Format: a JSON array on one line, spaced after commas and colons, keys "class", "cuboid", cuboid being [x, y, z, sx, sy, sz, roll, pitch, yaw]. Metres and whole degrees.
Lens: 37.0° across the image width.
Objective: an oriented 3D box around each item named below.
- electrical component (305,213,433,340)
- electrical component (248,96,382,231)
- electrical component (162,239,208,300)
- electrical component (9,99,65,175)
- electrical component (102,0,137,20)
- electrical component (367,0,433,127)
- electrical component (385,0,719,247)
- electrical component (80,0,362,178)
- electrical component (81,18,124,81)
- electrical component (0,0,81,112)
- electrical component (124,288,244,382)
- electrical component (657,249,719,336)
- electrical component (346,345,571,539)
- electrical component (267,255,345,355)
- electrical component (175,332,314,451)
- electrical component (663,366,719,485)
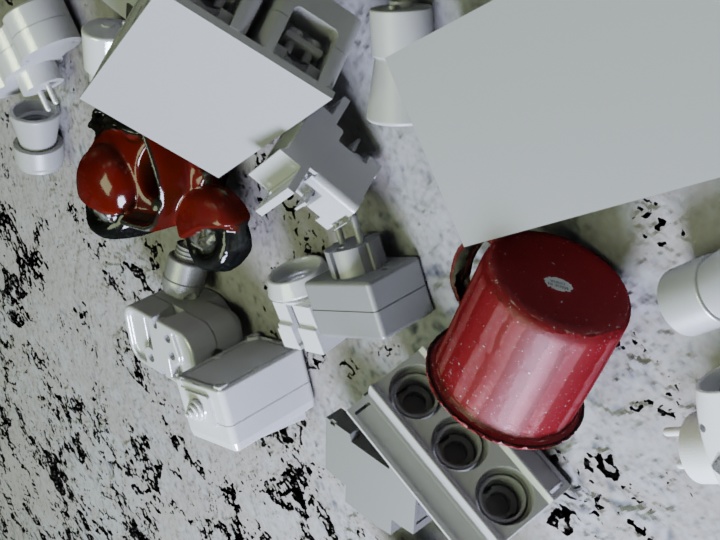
[{"class": "electrical component", "cuboid": [0.000, 0.000, 0.690, 0.066, 0.047, 0.076, 0, 111, 50]}, {"class": "electrical component", "cuboid": [-0.025, -0.062, 0.661, 0.064, 0.081, 0.042, 39, 147, -15]}, {"class": "electrical component", "cuboid": [-0.137, -0.009, 0.861, 0.035, 0.035, 0.061, 31, 113, 35]}, {"class": "electrical component", "cuboid": [-0.289, -0.119, 0.964, 0.045, 0.045, 0.055, 35, 136, 32]}, {"class": "electrical component", "cuboid": [-0.155, -0.237, 0.721, 0.109, 0.056, 0.108, 40, 138, 27]}, {"class": "electrical component", "cuboid": [0.024, -0.116, 0.596, 0.044, 0.044, 0.065, 18, 119, 44]}, {"class": "electrical component", "cuboid": [0.108, -0.086, 0.496, 0.186, 0.060, 0.105, -16, 100, 53]}, {"class": "electrical component", "cuboid": [-0.088, -0.128, 0.648, 0.105, 0.060, 0.186, 30, 160, -19]}, {"class": "electrical component", "cuboid": [-0.192, -0.157, 0.828, 0.040, 0.040, 0.078, 34, 135, 33]}, {"class": "electrical component", "cuboid": [-0.276, -0.170, 0.909, 0.138, 0.052, 0.073, -19, 96, 53]}, {"class": "electrical component", "cuboid": [-0.140, 0.052, 0.879, 0.095, 0.059, 0.053, 22, 127, 41]}, {"class": "electrical component", "cuboid": [0.170, 0.007, 0.497, 0.044, 0.044, 0.065, 61, 148, 2]}, {"class": "electrical component", "cuboid": [0.060, 0.115, 0.675, 0.121, 0.079, 0.063, 49, 163, 17]}, {"class": "electrical component", "cuboid": [-0.036, 0.023, 0.750, 0.066, 0.048, 0.055, 7, 125, 48]}, {"class": "electrical component", "cuboid": [-0.091, 0.097, 0.817, 0.062, 0.096, 0.061, 9, 118, 47]}, {"class": "electrical component", "cuboid": [0.184, 0.086, 0.526, 0.079, 0.043, 0.077, -15, 100, 53]}]
